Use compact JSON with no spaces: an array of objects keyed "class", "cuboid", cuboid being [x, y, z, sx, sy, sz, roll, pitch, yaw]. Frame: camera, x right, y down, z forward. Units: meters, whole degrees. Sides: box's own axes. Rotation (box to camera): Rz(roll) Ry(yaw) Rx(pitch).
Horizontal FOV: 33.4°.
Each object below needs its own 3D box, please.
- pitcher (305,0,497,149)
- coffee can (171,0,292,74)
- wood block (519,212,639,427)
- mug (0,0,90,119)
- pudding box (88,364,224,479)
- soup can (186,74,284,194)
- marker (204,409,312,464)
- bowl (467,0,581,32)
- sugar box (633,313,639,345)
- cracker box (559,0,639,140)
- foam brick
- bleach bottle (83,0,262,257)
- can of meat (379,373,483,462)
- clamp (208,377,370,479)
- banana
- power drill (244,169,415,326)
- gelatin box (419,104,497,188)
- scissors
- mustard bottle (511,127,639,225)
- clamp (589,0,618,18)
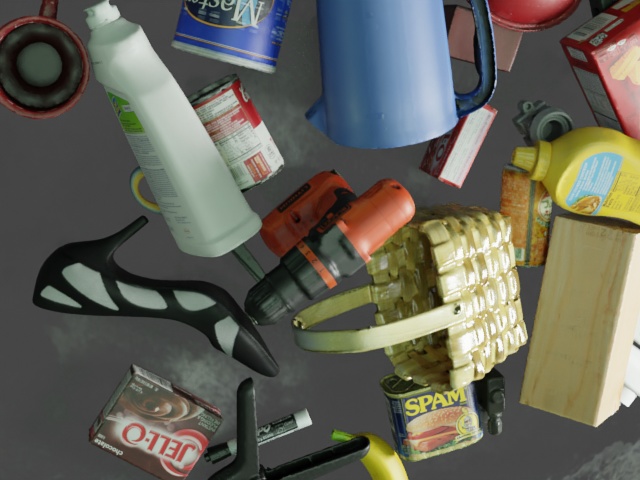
[{"class":"pitcher","cuboid":[0.067,-0.217,1.005,0.149,0.145,0.243,-24,119,-33]},{"class":"coffee can","cuboid":[-0.075,-0.238,1.011,0.102,0.103,0.140,13,99,-14]},{"class":"wood block","cuboid":[0.286,0.080,1.142,0.090,0.090,0.206,15,102,28]},{"class":"mug","cuboid":[-0.261,-0.175,0.999,0.093,0.081,0.117,8,100,-13]},{"class":"pudding box","cuboid":[-0.172,0.195,1.119,0.113,0.039,0.090,32,94,-16]},{"class":"soup can","cuboid":[-0.087,-0.104,1.056,0.068,0.068,0.102,-30,106,-4]},{"class":"marker","cuboid":[-0.068,0.213,1.154,0.121,0.020,0.020,-21,105,-6]},{"class":"bowl","cuboid":[0.208,-0.291,1.053,0.162,0.055,0.162,3,81,-17]},{"class":"sugar box","cuboid":[0.410,0.046,1.199,0.093,0.048,0.176,34,97,-16]},{"class":"cracker box","cuboid":[0.371,-0.160,1.116,0.164,0.072,0.213,-34,116,-2]},{"class":"foam brick","cuboid":[0.159,-0.206,1.091,0.078,0.053,0.051,12,99,-12]},{"class":"bleach bottle","cuboid":[-0.148,-0.107,1.003,0.068,0.103,0.251,-35,111,-26]},{"class":"can of meat","cuboid":[0.123,0.185,1.167,0.102,0.057,0.084,-14,107,-8]},{"class":"clamp","cuboid":[-0.070,0.248,1.137,0.164,0.036,0.210,38,102,-22]},{"class":"banana","cuboid":[0.069,0.292,1.192,0.070,0.037,0.198,-11,103,16]},{"class":"power drill","cuboid":[-0.007,0.001,1.033,0.184,0.188,0.057,-37,108,-3]},{"class":"gelatin box","cuboid":[0.140,-0.103,1.098,0.030,0.073,0.089,23,97,-14]},{"class":"scissors","cuboid":[-0.124,-0.013,1.096,0.096,0.016,0.202,-23,105,-4]},{"class":"mustard bottle","cuboid":[0.288,-0.066,1.077,0.191,0.058,0.096,11,134,-3]},{"class":"clamp","cuboid":[0.315,-0.307,1.105,0.120,0.039,0.171,22,97,-15]}]
